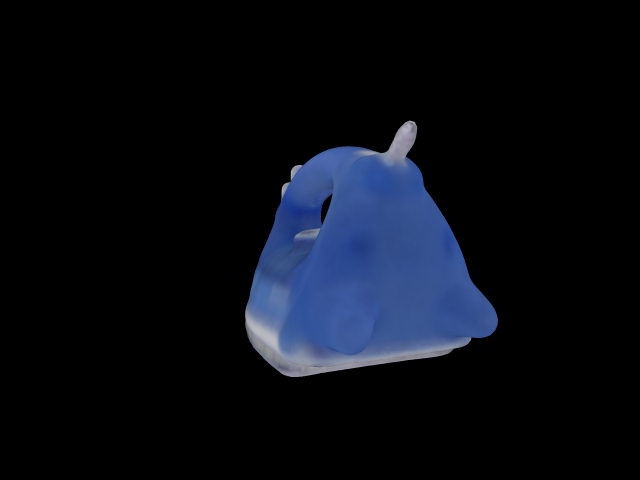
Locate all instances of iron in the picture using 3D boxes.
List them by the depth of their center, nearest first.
[{"bbox_3d":[0.004,0.001,0.400,0.119,0.141,0.257,-2,5,-23],"label":"iron"}]
